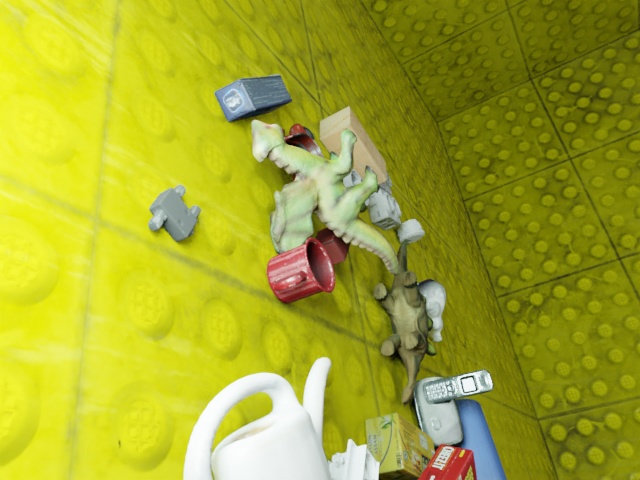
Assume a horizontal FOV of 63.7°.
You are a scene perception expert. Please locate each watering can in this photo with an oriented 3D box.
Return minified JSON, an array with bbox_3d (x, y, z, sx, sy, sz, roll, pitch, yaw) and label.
[{"bbox_3d":[-0.031,0.263,0.612,0.347,0.103,0.226,2,68,-65],"label":"watering can"}]

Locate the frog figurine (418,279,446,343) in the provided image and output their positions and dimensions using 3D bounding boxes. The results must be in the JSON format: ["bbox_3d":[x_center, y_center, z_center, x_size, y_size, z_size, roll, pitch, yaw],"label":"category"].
[{"bbox_3d":[0.303,0.192,1.399,0.162,0.123,0.135,63,0,20],"label":"frog figurine"}]

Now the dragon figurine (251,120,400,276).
[{"bbox_3d":[0.003,-0.047,0.944,0.246,0.122,0.406,-37,107,-30],"label":"dragon figurine"}]
